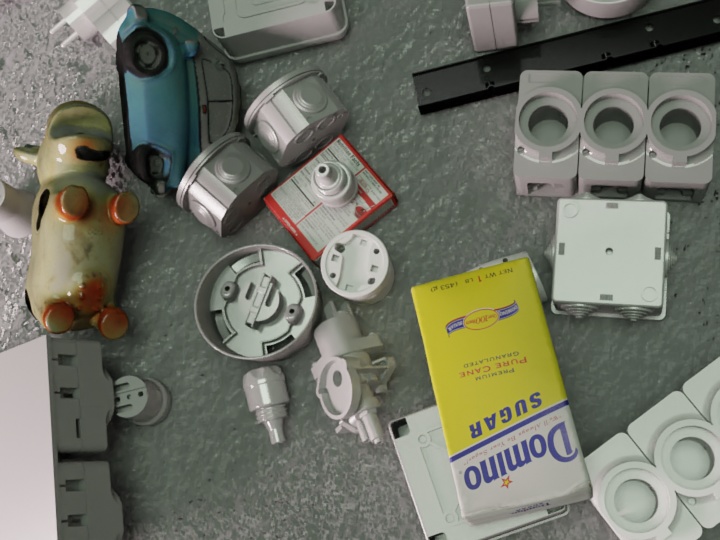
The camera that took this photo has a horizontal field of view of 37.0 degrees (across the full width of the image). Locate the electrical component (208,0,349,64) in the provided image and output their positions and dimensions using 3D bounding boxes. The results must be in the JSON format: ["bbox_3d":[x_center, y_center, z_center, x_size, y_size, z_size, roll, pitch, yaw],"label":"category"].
[{"bbox_3d":[-0.072,-0.235,0.943,0.113,0.057,0.078,-12,74,8],"label":"electrical component"}]

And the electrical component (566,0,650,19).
[{"bbox_3d":[0.207,-0.262,0.890,0.099,0.064,0.099,-3,76,11],"label":"electrical component"}]

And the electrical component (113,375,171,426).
[{"bbox_3d":[-0.182,0.107,0.887,0.040,0.046,0.040,-3,76,11],"label":"electrical component"}]

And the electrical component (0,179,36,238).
[{"bbox_3d":[-0.313,-0.057,0.943,0.044,0.065,0.044,-3,76,11],"label":"electrical component"}]

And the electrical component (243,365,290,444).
[{"bbox_3d":[-0.073,0.110,0.871,0.035,0.035,0.061,-17,77,7],"label":"electrical component"}]

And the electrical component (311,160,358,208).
[{"bbox_3d":[-0.023,-0.072,0.858,0.035,0.061,0.035,-2,79,11],"label":"electrical component"}]

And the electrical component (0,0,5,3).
[{"bbox_3d":[-0.329,-0.277,1.013,0.078,0.040,0.040,-42,73,-1],"label":"electrical component"}]

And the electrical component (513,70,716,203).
[{"bbox_3d":[0.201,-0.107,0.855,0.150,0.061,0.089,3,77,12],"label":"electrical component"}]

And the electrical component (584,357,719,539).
[{"bbox_3d":[0.241,0.139,0.787,0.150,0.061,0.089,-37,73,1],"label":"electrical component"}]

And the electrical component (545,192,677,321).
[{"bbox_3d":[0.195,-0.010,0.838,0.100,0.048,0.099,3,79,15],"label":"electrical component"}]

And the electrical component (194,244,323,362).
[{"bbox_3d":[-0.080,0.028,0.876,0.099,0.064,0.099,-2,76,10],"label":"electrical component"}]

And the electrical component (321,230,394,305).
[{"bbox_3d":[0.000,0.000,0.876,0.055,0.047,0.055,-3,76,11],"label":"electrical component"}]

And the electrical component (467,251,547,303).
[{"bbox_3d":[0.111,0.036,0.847,0.077,0.043,0.079,-24,73,5],"label":"electrical component"}]

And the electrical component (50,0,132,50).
[{"bbox_3d":[-0.250,-0.234,0.980,0.074,0.052,0.138,-41,73,-1],"label":"electrical component"}]

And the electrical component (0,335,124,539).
[{"bbox_3d":[-0.250,0.156,0.858,0.105,0.060,0.186,-19,71,38],"label":"electrical component"}]

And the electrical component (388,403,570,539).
[{"bbox_3d":[0.090,0.149,0.817,0.109,0.056,0.108,-21,73,6],"label":"electrical component"}]

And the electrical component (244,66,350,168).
[{"bbox_3d":[-0.052,-0.128,0.902,0.080,0.080,0.051,-37,78,1],"label":"electrical component"}]

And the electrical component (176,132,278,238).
[{"bbox_3d":[-0.110,-0.071,0.900,0.051,0.080,0.080,41,87,12],"label":"electrical component"}]

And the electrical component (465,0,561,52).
[{"bbox_3d":[0.128,-0.221,0.886,0.076,0.083,0.047,-4,76,10],"label":"electrical component"}]
